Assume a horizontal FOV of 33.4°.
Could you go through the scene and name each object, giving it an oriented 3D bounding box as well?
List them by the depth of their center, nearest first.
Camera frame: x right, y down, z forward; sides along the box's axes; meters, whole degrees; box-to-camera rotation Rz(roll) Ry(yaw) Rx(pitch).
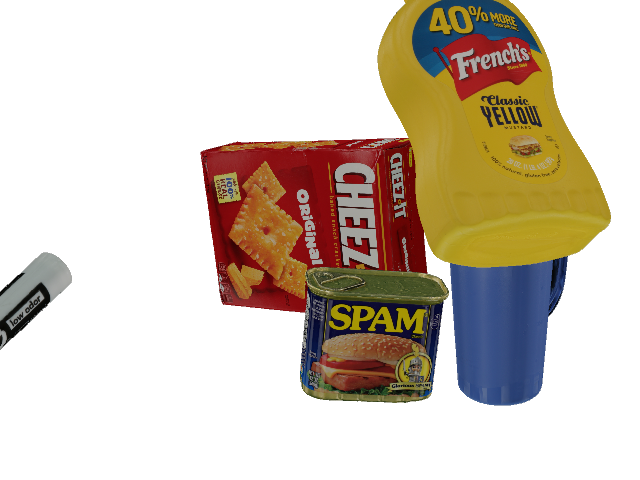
[{"bbox_3d":[-0.149,0.048,0.444,0.020,0.020,0.121,0,36,38],"label":"marker"},{"bbox_3d":[0.082,-0.081,0.574,0.096,0.191,0.058,-3,-27,-21],"label":"mustard bottle"},{"bbox_3d":[0.036,0.069,0.775,0.102,0.084,0.057,4,16,-7],"label":"can of meat"},{"bbox_3d":[-0.009,-0.014,1.038,0.214,0.164,0.071,3,15,35],"label":"cracker box"},{"bbox_3d":[0.235,0.076,1.344,0.149,0.243,0.145,1,21,12],"label":"pitcher"}]
